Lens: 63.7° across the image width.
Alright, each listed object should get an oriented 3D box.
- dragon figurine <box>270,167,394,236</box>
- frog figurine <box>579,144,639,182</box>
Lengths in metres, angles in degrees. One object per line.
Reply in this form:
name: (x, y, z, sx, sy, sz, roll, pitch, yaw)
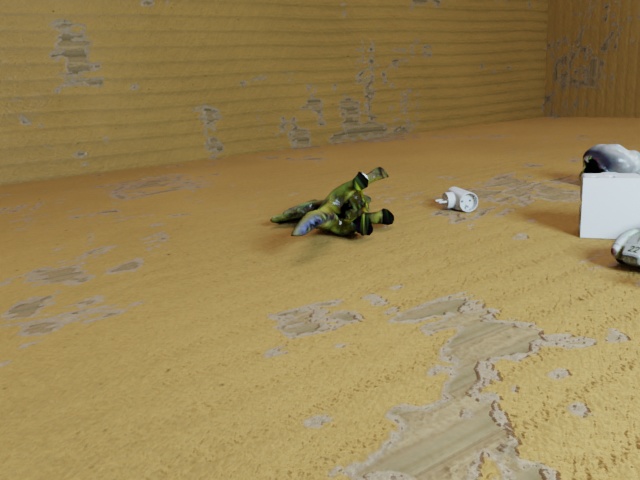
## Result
dragon figurine: (0.003, -0.053, 1.057, 0.241, 0.122, 0.414, -13, 5, 41)
frog figurine: (0.736, -0.189, 1.269, 0.160, 0.123, 0.137, -19, -1, -13)
